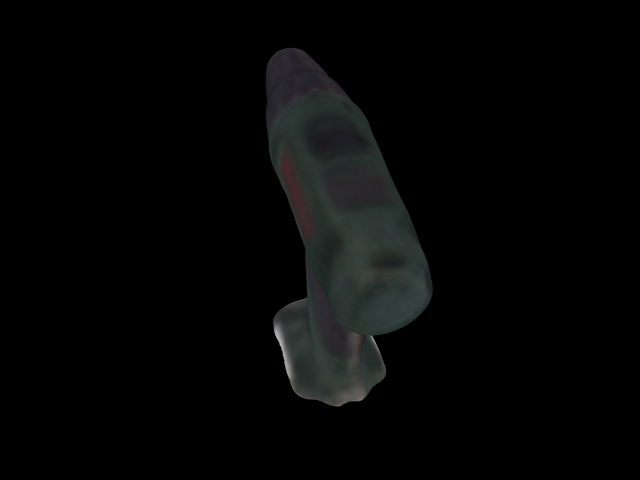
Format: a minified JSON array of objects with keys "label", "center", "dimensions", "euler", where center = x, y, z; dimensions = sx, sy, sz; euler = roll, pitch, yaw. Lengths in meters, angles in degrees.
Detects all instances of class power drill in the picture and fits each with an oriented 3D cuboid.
[{"label":"power drill","center":[0.004,0.001,0.400],"dimensions":[0.076,0.208,0.229],"euler":[-11,39,-13]}]
